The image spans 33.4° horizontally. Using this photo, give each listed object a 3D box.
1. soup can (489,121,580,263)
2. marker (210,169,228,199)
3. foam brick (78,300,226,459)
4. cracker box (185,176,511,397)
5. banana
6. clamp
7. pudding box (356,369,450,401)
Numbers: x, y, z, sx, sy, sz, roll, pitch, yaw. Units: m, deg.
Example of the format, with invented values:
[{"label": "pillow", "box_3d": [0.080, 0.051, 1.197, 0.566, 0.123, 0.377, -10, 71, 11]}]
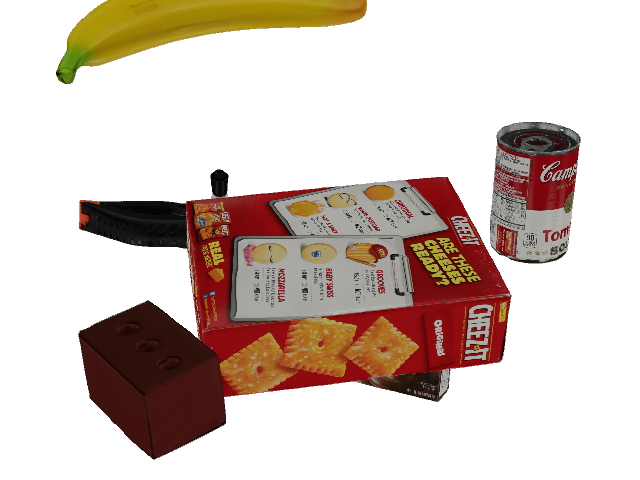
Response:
[{"label": "soup can", "box_3d": [0.178, -0.040, 0.896, 0.068, 0.102, 0.068, 0, 27, 0]}, {"label": "marker", "box_3d": [-0.109, -0.027, 1.153, 0.020, 0.121, 0.020, 2, 42, -2]}, {"label": "foam brick", "box_3d": [-0.101, 0.082, 0.636, 0.052, 0.051, 0.078, -24, 38, -33]}, {"label": "cracker box", "box_3d": [0.012, 0.030, 0.794, 0.213, 0.072, 0.164, -6, 35, -8]}, {"label": "banana", "box_3d": [-0.072, -0.136, 0.658, 0.197, 0.070, 0.037, -18, -34, -16]}, {"label": "clamp", "box_3d": [-0.112, -0.010, 0.936, 0.210, 0.036, 0.164, 5, 12, 0]}, {"label": "pudding box", "box_3d": [0.069, 0.093, 1.003, 0.114, 0.090, 0.039, 10, 18, 21]}]
